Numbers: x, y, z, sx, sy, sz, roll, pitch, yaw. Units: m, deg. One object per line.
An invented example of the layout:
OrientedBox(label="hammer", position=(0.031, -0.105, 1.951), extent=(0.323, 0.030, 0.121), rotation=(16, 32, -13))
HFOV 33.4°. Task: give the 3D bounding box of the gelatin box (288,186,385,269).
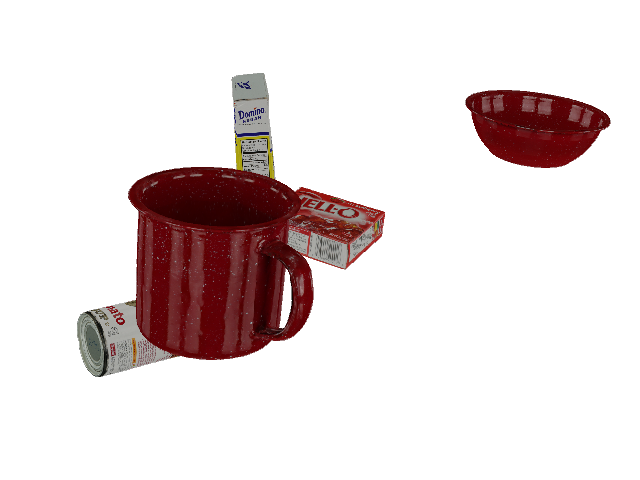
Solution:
OrientedBox(label="gelatin box", position=(0.002, -0.013, 0.947), extent=(0.089, 0.030, 0.073), rotation=(18, 31, 23))

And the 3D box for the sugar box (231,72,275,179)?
OrientedBox(label="sugar box", position=(-0.078, -0.098, 1.249), extent=(0.048, 0.176, 0.093), rotation=(-7, 26, -3))

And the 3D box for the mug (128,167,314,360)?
OrientedBox(label="mug", position=(-0.051, 0.016, 0.583), extent=(0.117, 0.081, 0.093), rotation=(21, 27, 33))

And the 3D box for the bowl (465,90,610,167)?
OrientedBox(label="bowl", position=(0.240, -0.122, 1.202), extent=(0.162, 0.055, 0.162), rotation=(5, 23, -2))

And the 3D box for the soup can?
OrientedBox(label="soup can", position=(-0.186, 0.094, 1.076), extent=(0.102, 0.068, 0.069), rotation=(-12, 7, -34))
